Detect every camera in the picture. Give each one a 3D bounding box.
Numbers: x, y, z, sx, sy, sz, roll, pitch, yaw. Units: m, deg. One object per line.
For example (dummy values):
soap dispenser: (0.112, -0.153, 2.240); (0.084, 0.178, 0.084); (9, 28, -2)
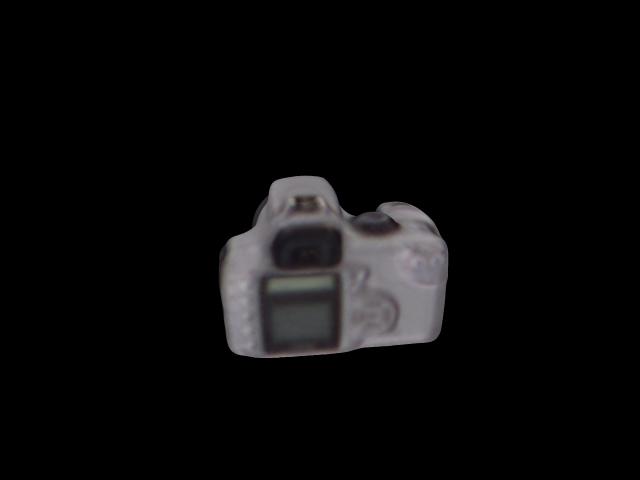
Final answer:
camera: (0.004, 0.001, 0.400); (0.143, 0.101, 0.136); (-3, 26, -7)
